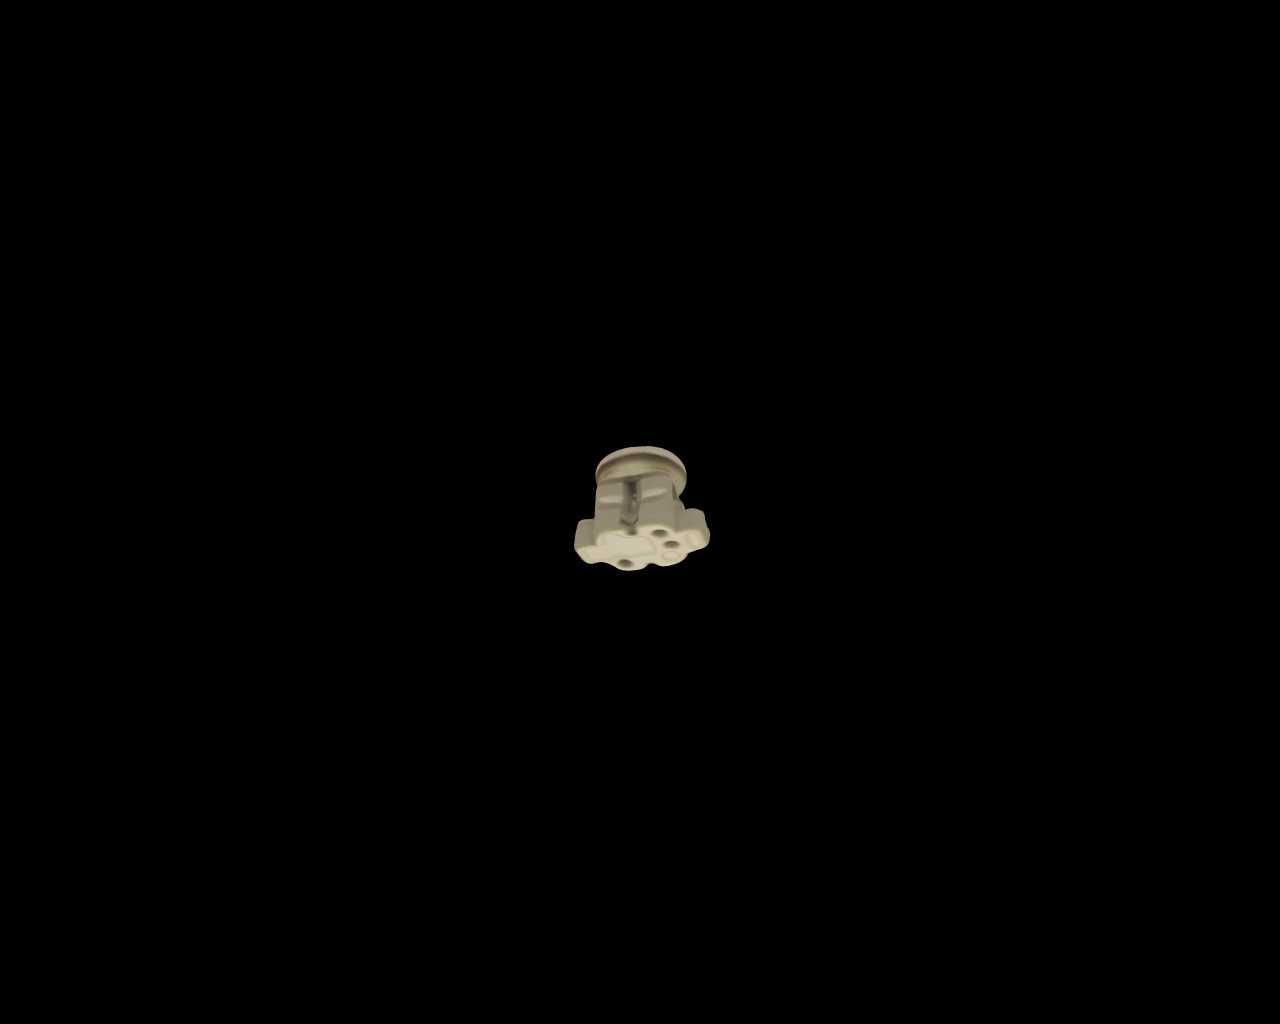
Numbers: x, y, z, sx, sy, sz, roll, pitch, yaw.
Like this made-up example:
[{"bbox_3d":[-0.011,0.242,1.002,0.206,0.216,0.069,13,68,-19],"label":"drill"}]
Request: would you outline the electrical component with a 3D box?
[{"bbox_3d":[0.001,-0.003,0.650,0.078,0.057,0.058,-8,-32,14],"label":"electrical component"}]
